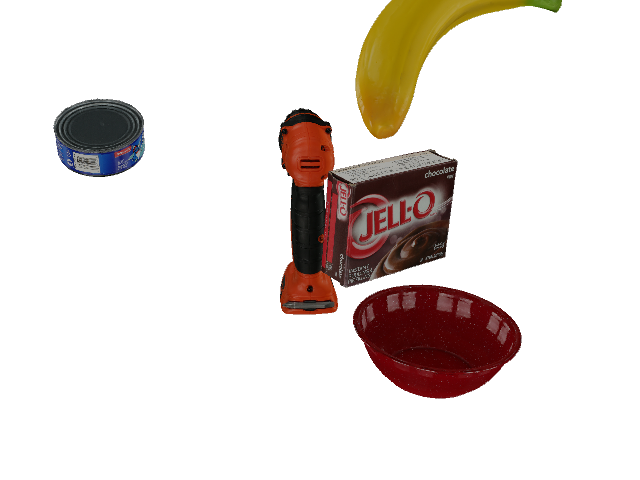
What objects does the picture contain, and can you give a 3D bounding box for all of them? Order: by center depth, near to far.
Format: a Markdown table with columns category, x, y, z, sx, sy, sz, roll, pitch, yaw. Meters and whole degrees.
| category | x | y | z | sx | sy | sz | roll | pitch | yaw |
| --- | --- | --- | --- | --- | --- | --- | --- | --- | --- |
| banana | 0.071 | -0.127 | 0.635 | 0.070 | 0.037 | 0.197 | 33 | 52 | 24 |
| pudding box | 0.056 | -0.020 | 0.867 | 0.113 | 0.090 | 0.039 | -17 | 34 | -36 |
| bowl | 0.110 | 0.104 | 1.032 | 0.162 | 0.055 | 0.162 | 4 | 27 | -2 |
| tuna can | -0.214 | -0.100 | 1.038 | 0.086 | 0.034 | 0.086 | 2 | 42 | -2 |
| power drill | -0.015 | -0.032 | 1.066 | 0.057 | 0.188 | 0.184 | -2 | 17 | -1 |
